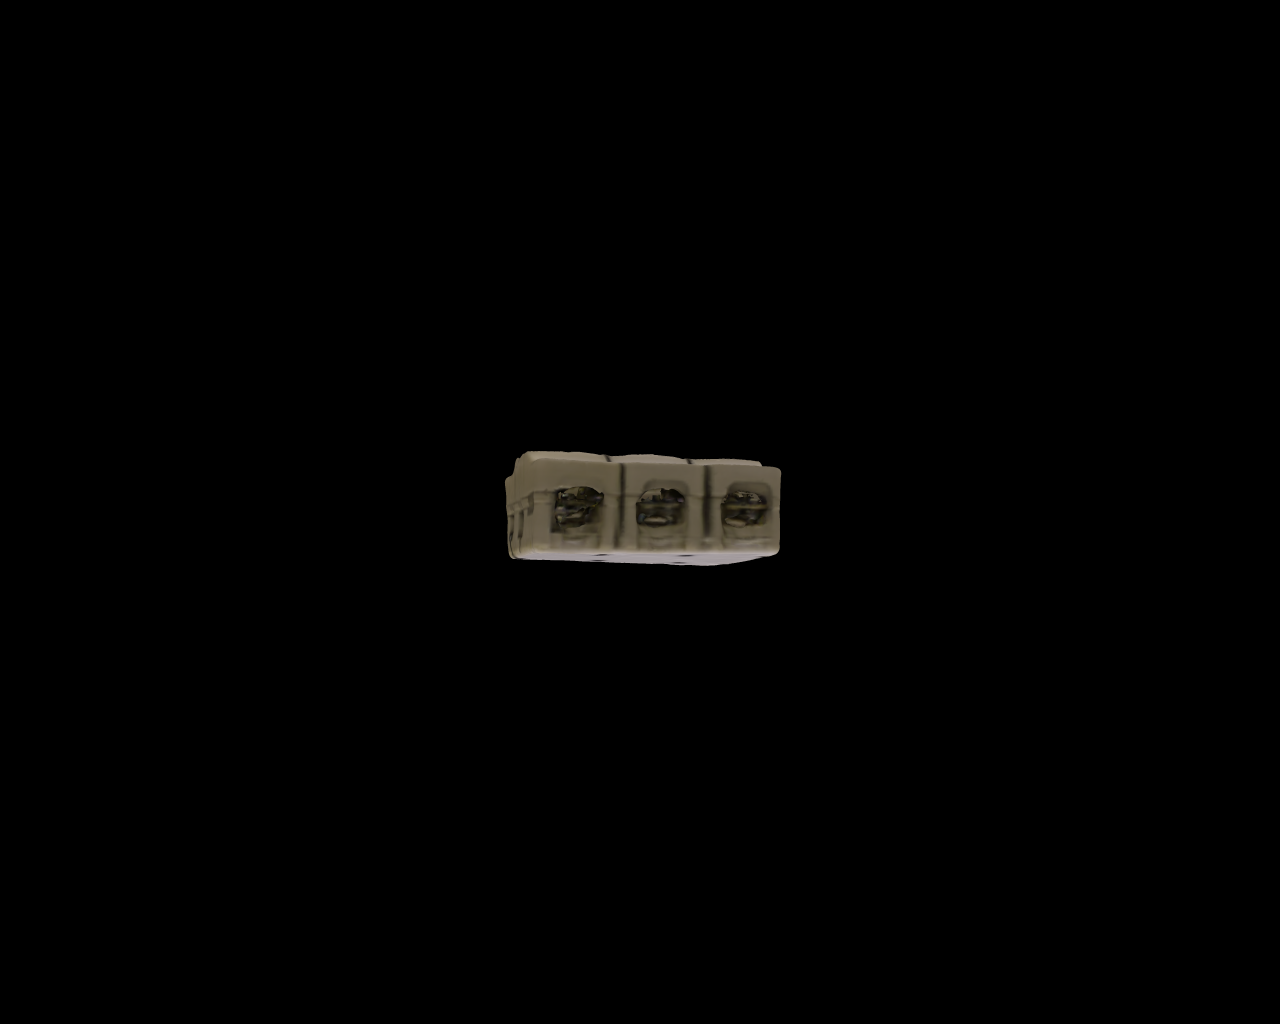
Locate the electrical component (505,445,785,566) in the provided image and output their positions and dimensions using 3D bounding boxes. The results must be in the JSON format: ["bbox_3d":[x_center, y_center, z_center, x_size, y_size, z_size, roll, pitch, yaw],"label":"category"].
[{"bbox_3d":[0.001,-0.003,0.650,0.150,0.061,0.089,2,-7,-18],"label":"electrical component"}]
